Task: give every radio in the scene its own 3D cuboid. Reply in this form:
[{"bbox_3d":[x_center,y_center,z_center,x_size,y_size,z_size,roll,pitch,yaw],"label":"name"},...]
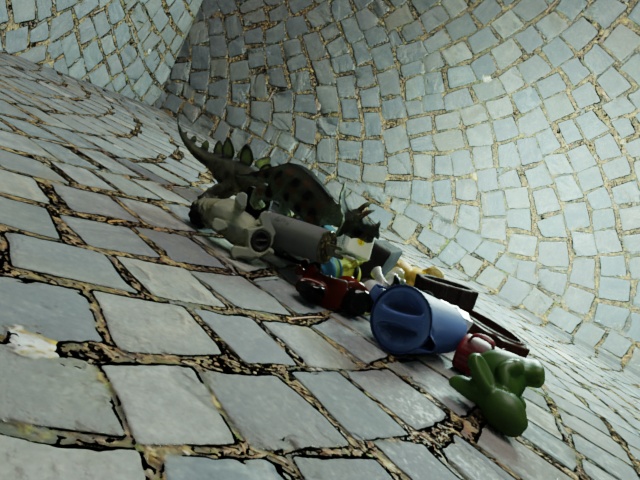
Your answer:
[{"bbox_3d":[0.162,0.069,1.537,0.073,0.131,0.229,32,10,14],"label":"radio"}]

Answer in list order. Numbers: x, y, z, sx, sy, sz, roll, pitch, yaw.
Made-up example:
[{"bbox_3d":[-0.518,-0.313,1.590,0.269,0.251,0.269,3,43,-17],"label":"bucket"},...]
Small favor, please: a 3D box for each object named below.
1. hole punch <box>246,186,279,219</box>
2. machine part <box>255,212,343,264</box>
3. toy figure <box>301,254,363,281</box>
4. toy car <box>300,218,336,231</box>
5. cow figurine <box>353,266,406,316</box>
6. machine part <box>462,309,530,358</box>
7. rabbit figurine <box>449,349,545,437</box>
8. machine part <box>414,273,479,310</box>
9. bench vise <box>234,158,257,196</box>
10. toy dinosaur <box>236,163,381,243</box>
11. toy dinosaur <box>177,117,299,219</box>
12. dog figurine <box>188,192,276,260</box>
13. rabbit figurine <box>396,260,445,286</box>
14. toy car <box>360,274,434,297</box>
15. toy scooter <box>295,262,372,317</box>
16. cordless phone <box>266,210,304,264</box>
[{"bbox_3d":[-0.151,-0.075,1.468,0.142,0.115,0.092,31,16,37],"label":"hole punch"},{"bbox_3d":[-0.051,-0.006,1.186,0.244,0.079,0.079,20,3,32],"label":"machine part"},{"bbox_3d":[0.027,0.076,1.268,0.082,0.089,0.180,28,16,33],"label":"toy figure"},{"bbox_3d":[-0.003,-0.005,1.548,0.161,0.103,0.109,32,-1,-38],"label":"toy car"},{"bbox_3d":[0.142,0.115,1.232,0.167,0.068,0.098,-18,42,-27],"label":"cow figurine"},{"bbox_3d":[0.433,0.257,1.422,0.201,0.087,0.201,19,12,-37],"label":"machine part"},{"bbox_3d":[0.322,0.266,0.956,0.159,0.121,0.170,34,23,0],"label":"rabbit figurine"},{"bbox_3d":[0.337,0.139,1.448,0.179,0.056,0.179,14,5,-1],"label":"machine part"},{"bbox_3d":[-0.146,-0.135,1.717,0.241,0.129,0.223,17,-21,8],"label":"bench vise"},{"bbox_3d":[-0.044,-0.108,1.278,0.405,0.192,0.131,39,26,18],"label":"toy dinosaur"},{"bbox_3d":[-0.250,-0.189,1.576,0.472,0.198,0.105,30,6,3],"label":"toy dinosaur"},{"bbox_3d":[-0.196,-0.029,1.192,0.191,0.121,0.172,9,-45,59],"label":"dog figurine"},{"bbox_3d":[0.303,0.116,1.732,0.173,0.122,0.162,29,4,12],"label":"rabbit figurine"},{"bbox_3d":[0.185,0.143,1.304,0.202,0.053,0.089,17,30,13],"label":"toy car"},{"bbox_3d":[0.015,0.097,1.135,0.184,0.075,0.135,16,13,-33],"label":"toy scooter"},{"bbox_3d":[-0.098,0.005,1.303,0.146,0.088,0.184,27,15,-7],"label":"cordless phone"}]
